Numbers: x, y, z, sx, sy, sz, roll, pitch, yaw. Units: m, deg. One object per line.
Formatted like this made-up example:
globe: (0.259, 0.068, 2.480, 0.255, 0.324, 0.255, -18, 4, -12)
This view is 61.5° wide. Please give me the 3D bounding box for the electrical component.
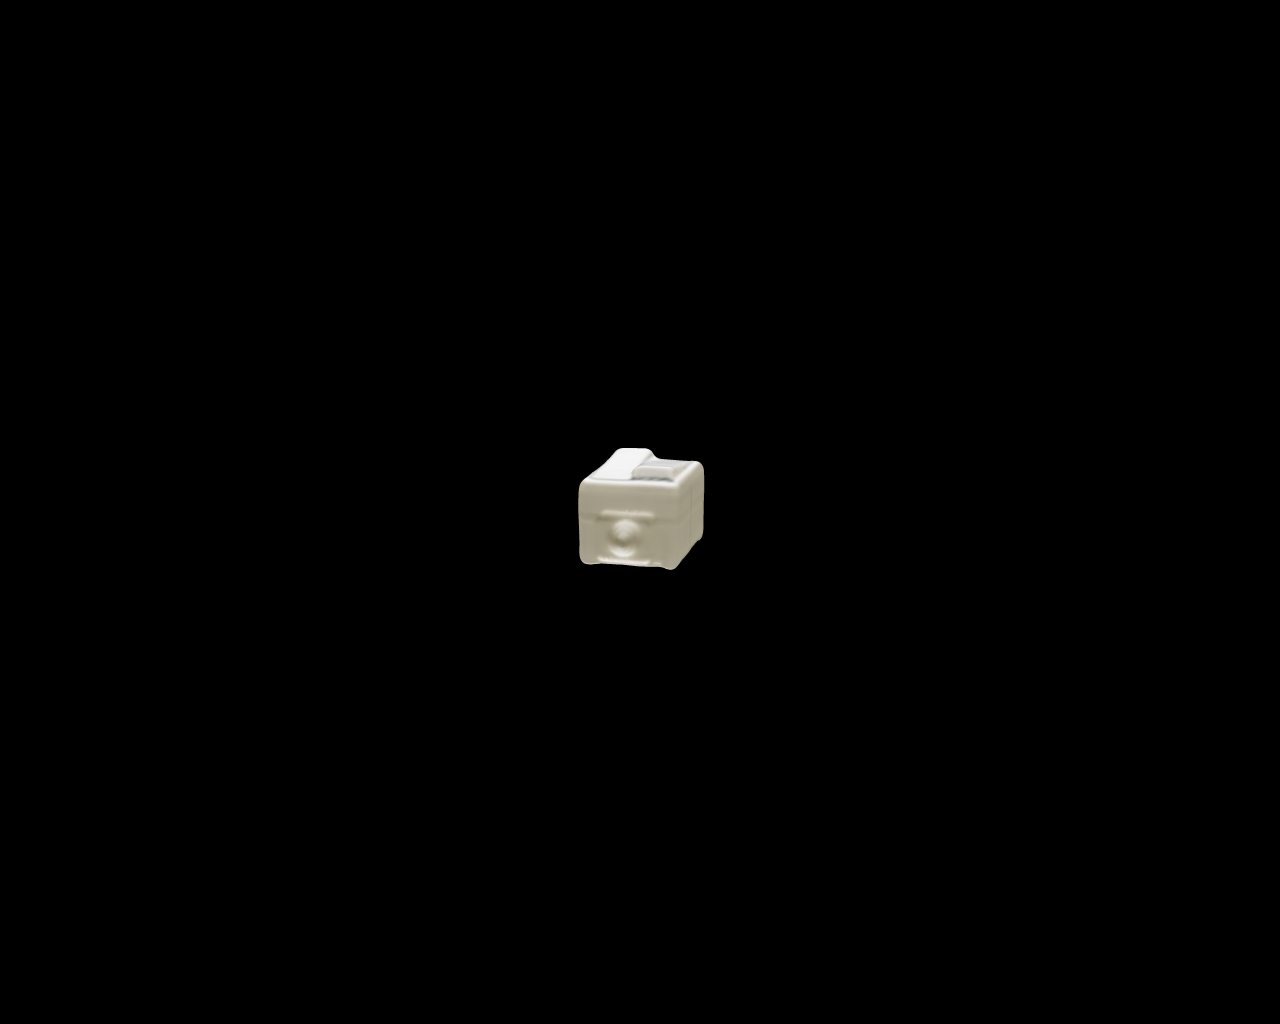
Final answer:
electrical component: (0.001, -0.003, 0.650, 0.062, 0.061, 0.096, 4, 15, 15)
